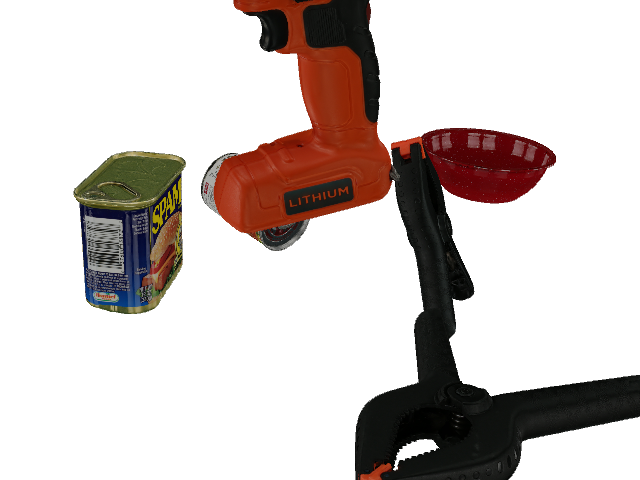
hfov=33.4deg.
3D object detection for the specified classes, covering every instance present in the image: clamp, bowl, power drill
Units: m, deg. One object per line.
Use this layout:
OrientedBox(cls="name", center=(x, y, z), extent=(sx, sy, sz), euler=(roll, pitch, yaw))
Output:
OrientedBox(cls="clamp", center=(0.094, 0.000, 0.918), extent=(0.039, 0.171, 0.120), euler=(-17, 19, 16))
OrientedBox(cls="clamp", center=(0.078, 0.100, 0.634), extent=(0.165, 0.036, 0.209), euler=(20, 29, 39))
OrientedBox(cls="bowl", center=(0.194, -0.085, 1.267), extent=(0.162, 0.055, 0.162), euler=(5, 23, -2))
OrientedBox(cls="power drill", center=(-0.025, -0.098, 0.575), extent=(0.184, 0.188, 0.057), euler=(-13, 39, -18))

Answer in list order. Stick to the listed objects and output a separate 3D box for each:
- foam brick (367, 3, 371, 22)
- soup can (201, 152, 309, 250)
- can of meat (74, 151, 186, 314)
OrientedBox(cls="foam brick", center=(0.012, -0.215, 0.934), extent=(0.053, 0.051, 0.078), euler=(-2, -41, 13))
OrientedBox(cls="soup can", center=(-0.067, -0.041, 1.104), extent=(0.068, 0.068, 0.102), euler=(0, 26, -48))
OrientedBox(cls="can of meat", center=(-0.131, -0.007, 0.751), extent=(0.057, 0.084, 0.102), euler=(6, 23, 8))
